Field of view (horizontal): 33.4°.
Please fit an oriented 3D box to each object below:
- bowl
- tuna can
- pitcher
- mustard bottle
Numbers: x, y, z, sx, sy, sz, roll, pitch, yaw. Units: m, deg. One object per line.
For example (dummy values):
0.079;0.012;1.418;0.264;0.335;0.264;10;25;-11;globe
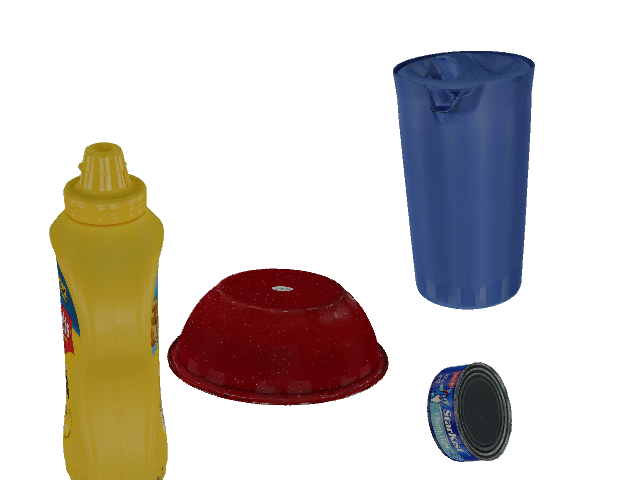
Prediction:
-0.029;0.060;0.770;0.162;0.055;0.162;3;17;-1;bowl
0.131;0.152;0.942;0.034;0.086;0.085;-14;-10;40;tuna can
0.148;-0.064;1.063;0.149;0.243;0.145;-14;25;-21;pitcher
-0.111;0.040;0.567;0.058;0.192;0.096;-2;27;-12;mustard bottle
